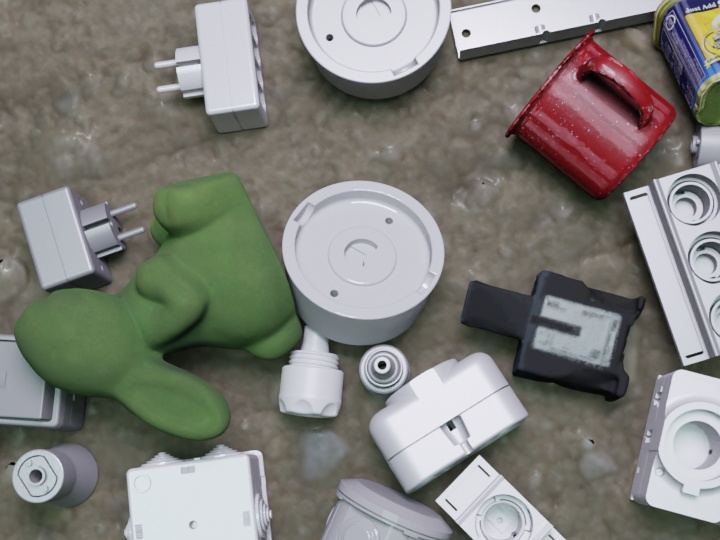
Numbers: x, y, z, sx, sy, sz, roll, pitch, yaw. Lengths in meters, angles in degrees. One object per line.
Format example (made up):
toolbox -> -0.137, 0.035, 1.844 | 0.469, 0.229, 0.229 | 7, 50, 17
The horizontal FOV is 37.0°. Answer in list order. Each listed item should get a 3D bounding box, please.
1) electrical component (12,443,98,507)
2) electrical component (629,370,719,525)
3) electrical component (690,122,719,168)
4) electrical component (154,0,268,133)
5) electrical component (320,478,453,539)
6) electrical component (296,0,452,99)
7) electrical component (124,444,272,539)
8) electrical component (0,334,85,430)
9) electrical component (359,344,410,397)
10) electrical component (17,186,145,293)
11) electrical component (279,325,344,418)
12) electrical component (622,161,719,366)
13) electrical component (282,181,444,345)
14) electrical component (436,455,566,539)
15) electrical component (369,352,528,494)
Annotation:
electrical component -> -0.208, 0.139, 0.727 | 0.044, 0.065, 0.044 | -1, 80, 3
electrical component -> 0.265, 0.128, 0.703 | 0.150, 0.061, 0.089 | 14, 81, 6
electrical component -> 0.266, -0.086, 0.752 | 0.065, 0.044, 0.044 | 5, 80, 9
electrical component -> -0.112, -0.145, 0.781 | 0.076, 0.047, 0.083 | -8, 80, 2
electrical component -> 0.016, 0.172, 0.702 | 0.080, 0.080, 0.051 | 24, 87, 7
electrical component -> 0.011, -0.175, 0.772 | 0.108, 0.060, 0.108 | -1, 80, 3
electrical component -> -0.108, 0.170, 0.725 | 0.100, 0.048, 0.099 | -8, 79, 2
electrical component -> -0.243, 0.077, 0.742 | 0.096, 0.061, 0.061 | 3, 80, 4
electrical component -> 0.016, 0.067, 0.729 | 0.035, 0.061, 0.035 | -1, 80, 3
electrical component -> -0.192, -0.025, 0.764 | 0.077, 0.047, 0.065 | -20, 80, 0
electrical component -> -0.032, 0.070, 0.741 | 0.043, 0.043, 0.062 | 4, 79, 4
electrical component -> 0.233, -0.003, 0.728 | 0.079, 0.063, 0.121 | -17, 80, 1
electrical component -> 0.000, 0.000, 0.737 | 0.108, 0.060, 0.108 | 2, 59, -4
electrical component -> 0.093, 0.165, 0.706 | 0.042, 0.064, 0.081 | -45, 80, -4
electrical component -> 0.056, 0.099, 0.722 | 0.095, 0.053, 0.059 | -31, 76, -6
